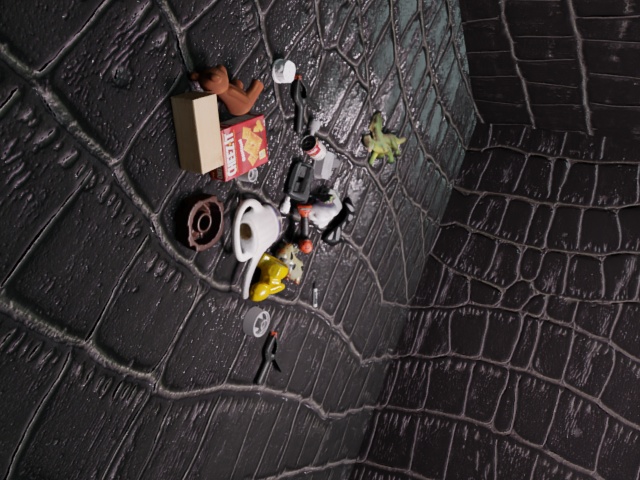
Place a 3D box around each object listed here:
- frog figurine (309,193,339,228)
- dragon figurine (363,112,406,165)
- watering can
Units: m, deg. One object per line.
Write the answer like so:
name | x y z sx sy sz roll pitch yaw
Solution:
frog figurine | 0.007 -0.108 2.141 0.138 0.125 0.156 -10 125 -25
dragon figurine | 0.319 -0.519 2.562 0.418 0.122 0.238 -48 133 -44
watering can | -0.223 0.012 1.772 0.228 0.104 0.341 -35 131 -52
